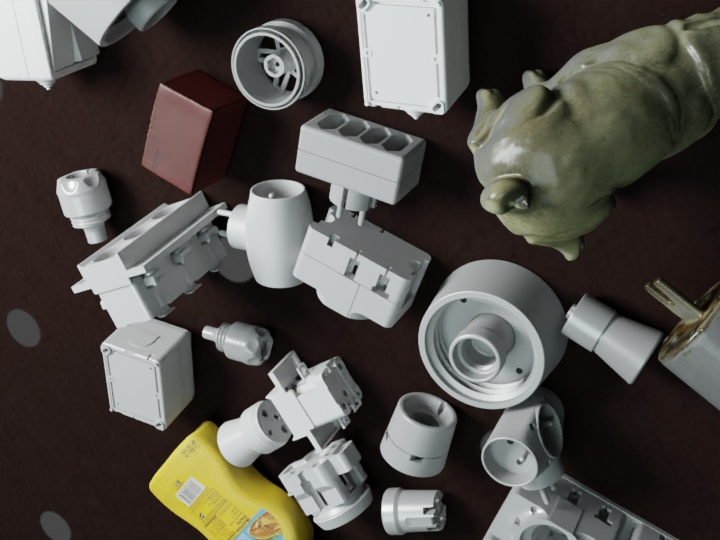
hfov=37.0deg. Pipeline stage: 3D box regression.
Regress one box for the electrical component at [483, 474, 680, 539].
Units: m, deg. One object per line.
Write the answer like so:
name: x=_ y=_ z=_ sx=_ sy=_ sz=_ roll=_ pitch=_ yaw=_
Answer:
electrical component: x=0.190 y=0.246 z=0.856 sx=0.186 sy=0.060 sz=0.105 roll=29 pitch=124 yaw=12

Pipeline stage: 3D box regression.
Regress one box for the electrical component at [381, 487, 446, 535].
electrical component: x=0.047 y=0.207 z=0.923 sx=0.046 sy=0.040 sz=0.040 roll=-6 pitch=111 yaw=23

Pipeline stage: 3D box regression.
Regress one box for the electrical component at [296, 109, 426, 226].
electrical component: x=-0.002 y=-0.069 z=0.807 sx=0.083 sy=0.047 sz=0.075 roll=20 pitch=122 yaw=17

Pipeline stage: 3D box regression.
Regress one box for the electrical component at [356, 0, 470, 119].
electrical component: x=0.040 y=-0.152 z=0.740 sx=0.062 sy=0.061 sz=0.096 roll=10 pitch=126 yaw=22

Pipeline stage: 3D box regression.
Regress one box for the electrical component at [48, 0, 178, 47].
electrical component: x=-0.167 y=-0.210 z=0.788 sx=0.060 sy=0.108 sz=0.108 roll=46 pitch=126 yaw=-8

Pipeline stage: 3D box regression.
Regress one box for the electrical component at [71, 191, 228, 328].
electrical component: x=-0.163 y=-0.008 z=0.874 sx=0.079 sy=0.121 sz=0.063 roll=-14 pitch=109 yaw=32

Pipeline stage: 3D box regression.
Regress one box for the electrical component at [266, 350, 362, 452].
electrical component: x=-0.037 y=0.107 z=0.915 sx=0.064 sy=0.042 sz=0.081 roll=-26 pitch=101 yaw=31

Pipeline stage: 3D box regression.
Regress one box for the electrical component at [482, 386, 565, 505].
electrical component: x=0.133 y=0.141 z=0.823 sx=0.044 sy=0.077 sz=0.079 roll=-16 pitch=107 yaw=32

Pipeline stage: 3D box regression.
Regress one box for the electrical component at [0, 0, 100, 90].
electrical component: x=-0.253 y=-0.192 z=0.866 sx=0.061 sy=0.062 sz=0.096 roll=6 pitch=116 yaw=25

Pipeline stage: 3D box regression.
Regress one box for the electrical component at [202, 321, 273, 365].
electrical component: x=-0.109 y=0.061 z=0.933 sx=0.061 sy=0.035 sz=0.035 roll=13 pitch=119 yaw=24

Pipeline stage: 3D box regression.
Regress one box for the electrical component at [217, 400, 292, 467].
electrical component: x=-0.094 y=0.146 z=0.961 sx=0.055 sy=0.045 sz=0.045 roll=-34 pitch=96 yaw=35

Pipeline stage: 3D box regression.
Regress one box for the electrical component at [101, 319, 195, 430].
electrical component: x=-0.189 y=0.095 z=0.979 sx=0.062 sy=0.061 sz=0.096 roll=16 pitch=128 yaw=19

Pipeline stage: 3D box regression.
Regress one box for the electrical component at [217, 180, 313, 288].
electrical component: x=-0.080 y=-0.032 z=0.867 sx=0.079 sy=0.043 sz=0.077 roll=11 pitch=118 yaw=22

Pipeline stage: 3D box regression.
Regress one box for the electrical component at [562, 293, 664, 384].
electrical component: x=0.179 y=0.047 z=0.775 sx=0.065 sy=0.044 sz=0.044 roll=33 pitch=124 yaw=15

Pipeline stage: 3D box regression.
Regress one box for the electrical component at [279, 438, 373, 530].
electrical component: x=-0.025 y=0.188 z=0.940 sx=0.078 sy=0.058 sz=0.057 roll=-27 pitch=97 yaw=35

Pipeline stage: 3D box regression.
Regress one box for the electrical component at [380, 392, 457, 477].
electrical component: x=0.049 y=0.133 z=0.876 sx=0.055 sy=0.055 sz=0.047 roll=24 pitch=119 yaw=15

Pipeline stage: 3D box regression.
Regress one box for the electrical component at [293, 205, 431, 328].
electrical component: x=0.000 y=0.000 z=0.837 sx=0.089 sy=0.050 sz=0.055 roll=29 pitch=123 yaw=12

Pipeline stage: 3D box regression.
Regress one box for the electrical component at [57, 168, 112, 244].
electrical component: x=-0.237 y=-0.054 z=0.937 sx=0.043 sy=0.043 sz=0.062 roll=0 pitch=115 yaw=27

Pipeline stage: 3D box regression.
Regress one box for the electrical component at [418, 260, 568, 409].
electrical component: x=0.096 y=0.053 z=0.808 sx=0.108 sy=0.060 sz=0.108 roll=11 pitch=118 yaw=22
